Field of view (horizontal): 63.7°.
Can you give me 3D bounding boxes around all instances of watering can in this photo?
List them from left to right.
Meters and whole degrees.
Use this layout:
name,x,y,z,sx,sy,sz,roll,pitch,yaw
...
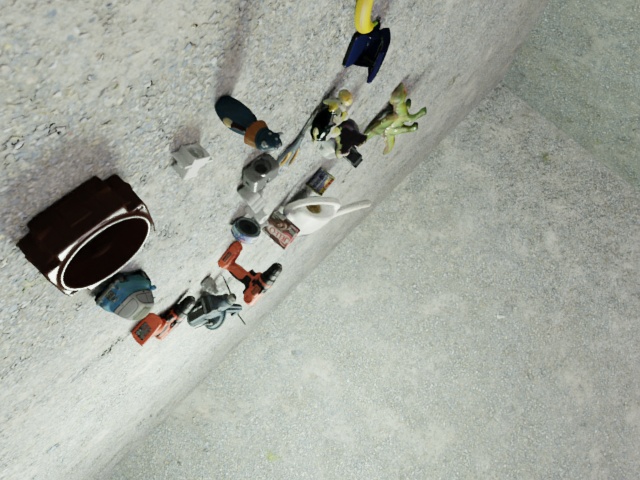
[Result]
name,x,y,z,sx,sy,sz,roll,pitch,yaw
watering can,0.006,-0.095,1.889,0.348,0.105,0.220,-1,156,-35

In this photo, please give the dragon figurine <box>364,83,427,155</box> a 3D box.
name,x,y,z,sx,sy,sz,roll,pitch,yaw
dragon figurine,0.257,-0.439,1.986,0.245,0.124,0.401,-19,153,-32

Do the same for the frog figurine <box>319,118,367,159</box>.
name,x,y,z,sx,sy,sz,roll,pitch,yaw
frog figurine,0.050,-0.315,1.597,0.138,0.121,0.160,-53,-154,-8
